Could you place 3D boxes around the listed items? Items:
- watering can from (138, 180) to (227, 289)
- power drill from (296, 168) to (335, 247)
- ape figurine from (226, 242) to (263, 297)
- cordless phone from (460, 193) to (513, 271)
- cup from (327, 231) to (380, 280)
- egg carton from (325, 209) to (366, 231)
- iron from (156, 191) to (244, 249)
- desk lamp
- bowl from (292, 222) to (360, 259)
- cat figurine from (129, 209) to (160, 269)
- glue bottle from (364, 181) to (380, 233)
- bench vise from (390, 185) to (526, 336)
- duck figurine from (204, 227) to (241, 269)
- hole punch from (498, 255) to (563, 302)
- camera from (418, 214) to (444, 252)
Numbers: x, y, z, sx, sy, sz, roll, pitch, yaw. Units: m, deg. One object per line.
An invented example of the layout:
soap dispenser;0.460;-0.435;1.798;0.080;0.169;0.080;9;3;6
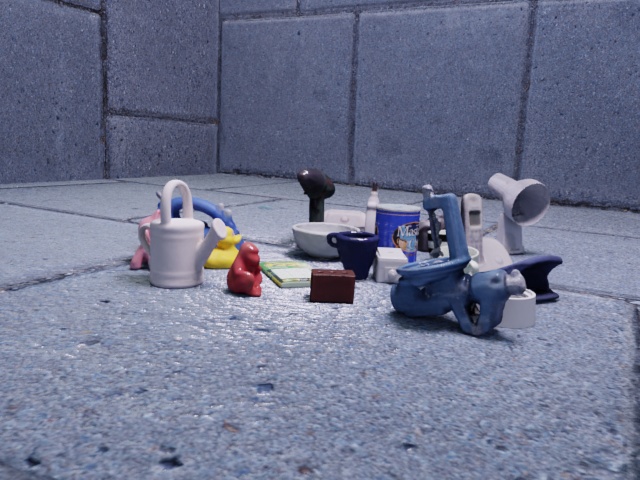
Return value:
watering can;-0.258;-0.014;1.068;0.173;0.194;0.101;2;10;-4
power drill;-0.014;-0.086;1.503;0.075;0.208;0.230;6;10;14
ape figurine;-0.131;0.050;1.036;0.076;0.092;0.078;8;11;27
cordless phone;0.352;-0.007;1.237;0.148;0.185;0.093;-4;12;-35
cup;0.063;0.032;1.185;0.117;0.095;0.092;9;12;29
egg carton;0.074;-0.053;1.740;0.150;0.069;0.107;3;10;2
iron;-0.278;-0.034;1.324;0.257;0.141;0.119;6;11;15
desk lamp;0.511;-0.070;1.552;0.118;0.213;0.202;-1;11;-21
bowl;0.013;0.005;1.382;0.167;0.075;0.167;3;10;0
cat figurine;-0.355;-0.005;1.205;0.067;0.118;0.127;2;10;-4
glue bottle;0.148;-0.077;1.601;0.037;0.173;0.078;5;10;12
bench vise;0.218;0.027;0.905;0.207;0.220;0.122;6;11;15
duck figurine;-0.213;0.014;1.233;0.105;0.086;0.077;-4;12;-34
hole punch;0.396;0.066;1.104;0.109;0.091;0.100;-3;12;-29
camera;0.334;-0.016;1.520;0.143;0.101;0.136;1;10;-9
